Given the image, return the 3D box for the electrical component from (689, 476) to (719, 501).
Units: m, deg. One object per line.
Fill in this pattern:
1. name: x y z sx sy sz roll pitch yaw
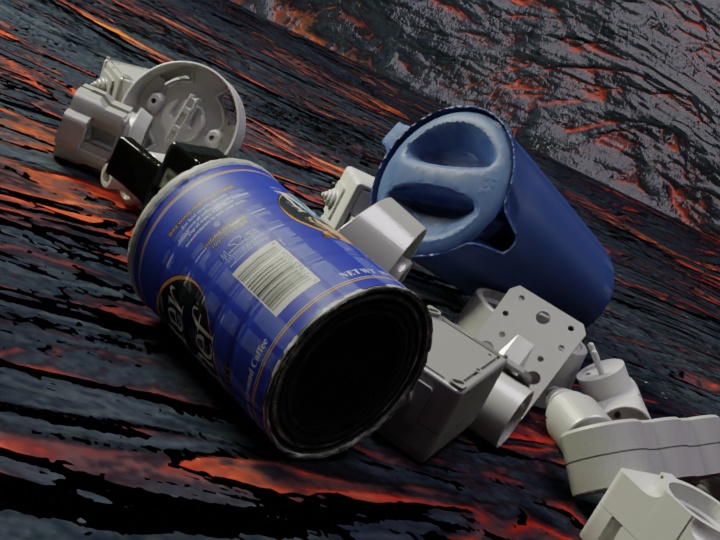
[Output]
1. electrical component: 0.270 0.144 0.761 0.080 0.080 0.051 16 24 -40

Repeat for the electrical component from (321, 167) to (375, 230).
1. electrical component: 0.009 -0.048 0.983 0.096 0.061 0.061 23 15 -20

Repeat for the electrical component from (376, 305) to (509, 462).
1. electrical component: 0.034 0.070 0.630 0.062 0.061 0.096 33 22 18

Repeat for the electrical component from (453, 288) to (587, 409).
1. electrical component: 0.126 0.054 0.844 0.108 0.060 0.108 26 14 -7

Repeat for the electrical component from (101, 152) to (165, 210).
1. electrical component: -0.154 -0.064 0.772 0.062 0.048 0.048 5 26 -42

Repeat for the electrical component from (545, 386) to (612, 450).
1. electrical component: 0.149 0.104 0.751 0.040 0.040 0.078 23 15 -20

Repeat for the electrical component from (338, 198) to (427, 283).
1. electrical component: -0.001 -0.006 0.754 0.064 0.099 0.099 36 15 7

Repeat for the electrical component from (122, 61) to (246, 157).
1. electrical component: -0.146 -0.123 0.896 0.099 0.099 0.064 29 8 5

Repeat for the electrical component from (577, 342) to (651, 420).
1. electrical component: 0.187 0.093 0.806 0.077 0.043 0.079 -72 140 -76

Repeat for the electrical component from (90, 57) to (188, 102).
1. electrical component: -0.196 -0.146 0.960 0.096 0.061 0.061 9 22 -32

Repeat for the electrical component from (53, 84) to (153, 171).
1. electrical component: -0.192 -0.103 0.811 0.057 0.058 0.078 23 15 -10

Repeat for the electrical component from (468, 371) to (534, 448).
1. electrical component: 0.067 0.074 0.695 0.081 0.043 0.043 33 15 19

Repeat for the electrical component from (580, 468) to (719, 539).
1. electrical component: 0.177 0.154 0.595 0.050 0.055 0.089 17 18 -37

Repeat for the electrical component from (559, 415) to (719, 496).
1. electrical component: 0.189 0.135 0.688 0.138 0.052 0.073 4 68 -39
